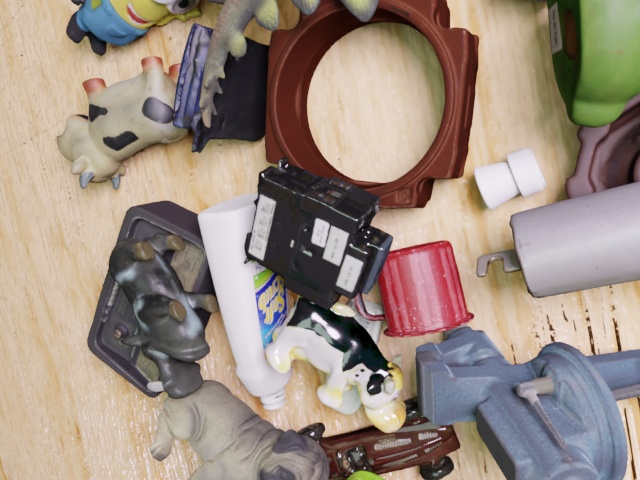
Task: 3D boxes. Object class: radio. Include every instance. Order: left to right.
[{"bbox_3d":[-0.206,0.070,0.688,0.131,0.073,0.229,29,108,14],"label":"radio"}]

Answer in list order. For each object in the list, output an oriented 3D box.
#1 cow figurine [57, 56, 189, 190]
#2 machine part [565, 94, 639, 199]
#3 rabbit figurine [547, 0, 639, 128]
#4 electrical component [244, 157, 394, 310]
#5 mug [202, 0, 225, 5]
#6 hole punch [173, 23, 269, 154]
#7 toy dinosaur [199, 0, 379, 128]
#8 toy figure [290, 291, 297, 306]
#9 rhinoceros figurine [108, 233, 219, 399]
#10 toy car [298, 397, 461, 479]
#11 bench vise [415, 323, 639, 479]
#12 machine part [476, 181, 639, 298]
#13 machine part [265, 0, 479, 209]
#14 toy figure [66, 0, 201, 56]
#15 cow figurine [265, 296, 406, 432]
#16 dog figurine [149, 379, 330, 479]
[{"bbox_3d":[-0.244,-0.137,0.665,0.195,0.085,0.127,-11,89,23],"label":"cow figurine"},{"bbox_3d":[0.304,-0.058,0.460,0.180,0.056,0.179,4,100,23],"label":"machine part"},{"bbox_3d":[0.265,-0.148,0.377,0.170,0.121,0.159,-7,89,12],"label":"rabbit figurine"},{"bbox_3d":[-0.001,-0.002,0.519,0.134,0.058,0.114,28,128,13],"label":"electrical component"},{"bbox_3d":[-0.105,-0.288,0.563,0.110,0.107,0.080,33,110,19],"label":"mug"},{"bbox_3d":[-0.116,-0.173,0.589,0.092,0.116,0.142,27,109,25],"label":"hole punch"},{"bbox_3d":[0.027,-0.299,0.448,0.471,0.105,0.199,-41,68,24],"label":"toy dinosaur"},{"bbox_3d":[-0.002,0.040,0.607,0.064,0.058,0.154,18,111,25],"label":"toy figure"},{"bbox_3d":[-0.179,0.084,0.601,0.112,0.073,0.190,-24,90,23],"label":"rhinoceros figurine"},{"bbox_3d":[0.059,0.245,0.621,0.202,0.053,0.089,-22,87,26],"label":"toy car"},{"bbox_3d":[0.216,0.134,0.488,0.241,0.224,0.128,-10,102,-6],"label":"bench vise"},{"bbox_3d":[0.245,-0.006,0.422,0.243,0.079,0.079,-16,93,27],"label":"machine part"},{"bbox_3d":[0.048,-0.136,0.538,0.202,0.087,0.200,9,103,23],"label":"machine part"},{"bbox_3d":[-0.219,-0.287,0.627,0.180,0.082,0.089,-16,95,27],"label":"toy figure"},{"bbox_3d":[0.033,0.123,0.563,0.167,0.068,0.098,33,110,2],"label":"cow figurine"},{"bbox_3d":[-0.088,0.223,0.631,0.191,0.121,0.172,-23,96,30],"label":"dog figurine"}]
